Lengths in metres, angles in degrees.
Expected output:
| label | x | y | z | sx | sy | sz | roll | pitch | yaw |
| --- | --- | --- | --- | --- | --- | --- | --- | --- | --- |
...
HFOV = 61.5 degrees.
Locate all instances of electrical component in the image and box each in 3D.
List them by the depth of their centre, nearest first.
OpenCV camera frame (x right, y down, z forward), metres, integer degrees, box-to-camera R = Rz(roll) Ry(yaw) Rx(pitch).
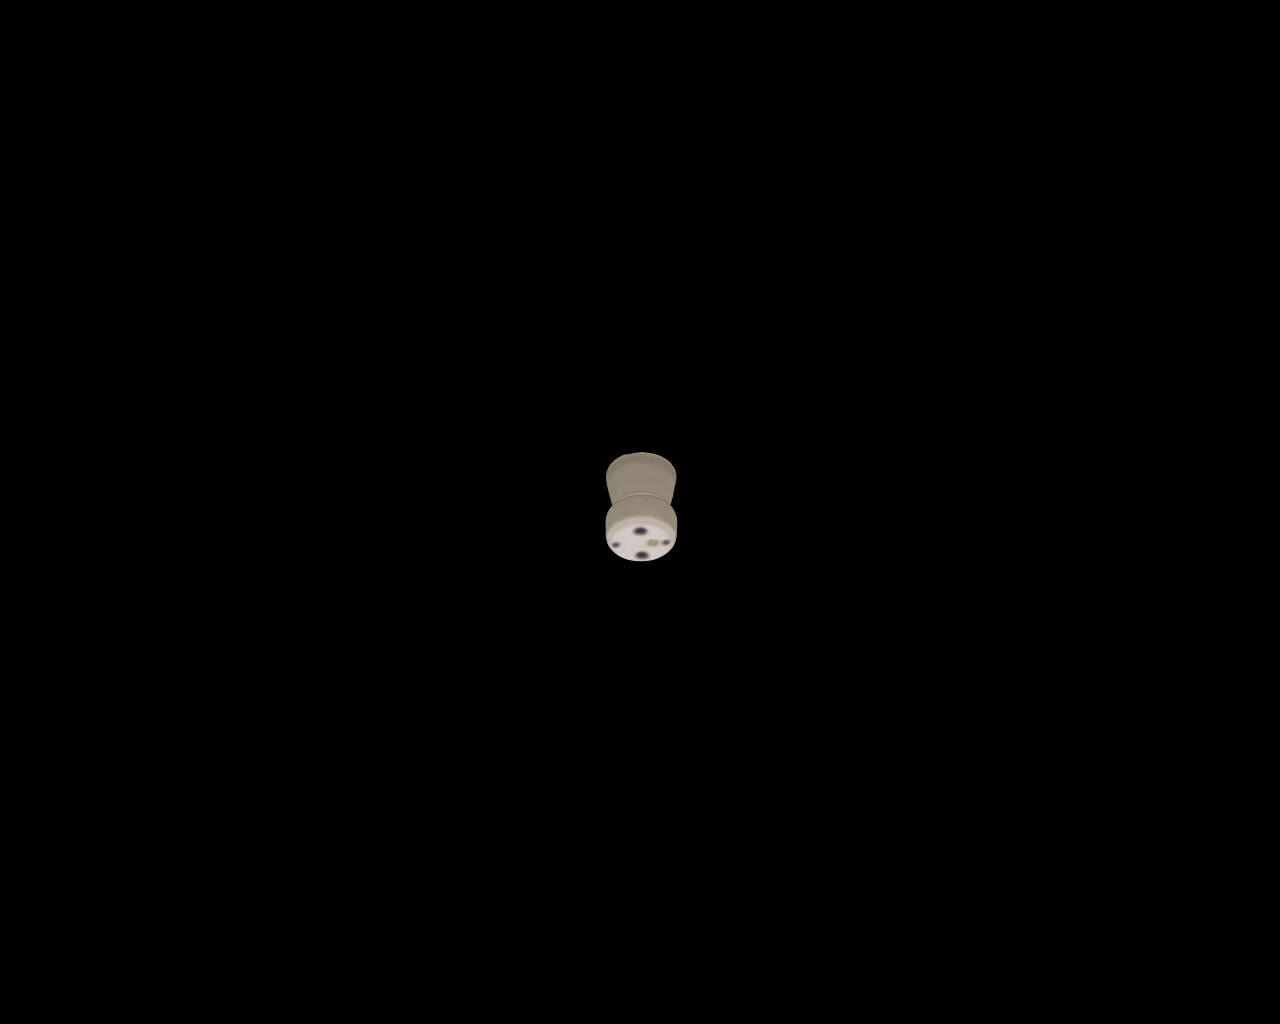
| label | x | y | z | sx | sy | sz | roll | pitch | yaw |
| --- | --- | --- | --- | --- | --- | --- | --- | --- | --- |
| electrical component | 0.001 | -0.003 | 0.650 | 0.045 | 0.055 | 0.044 | 0 | -40 | 0 |
